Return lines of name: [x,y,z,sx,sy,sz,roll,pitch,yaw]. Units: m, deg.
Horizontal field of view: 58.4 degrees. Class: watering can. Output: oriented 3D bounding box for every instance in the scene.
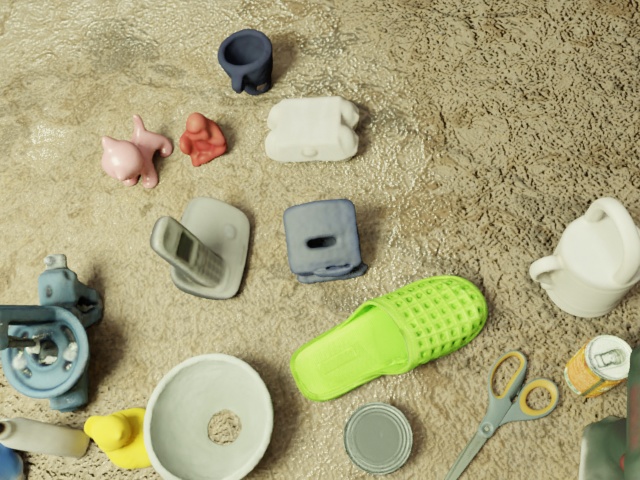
watering can: [0.345,0.014,0.688,0.173,0.194,0.100,-32,64,-6]

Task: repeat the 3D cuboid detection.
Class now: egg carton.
egg carton: [-0.012,-0.170,0.904,0.150,0.069,0.107,-2,65,9]

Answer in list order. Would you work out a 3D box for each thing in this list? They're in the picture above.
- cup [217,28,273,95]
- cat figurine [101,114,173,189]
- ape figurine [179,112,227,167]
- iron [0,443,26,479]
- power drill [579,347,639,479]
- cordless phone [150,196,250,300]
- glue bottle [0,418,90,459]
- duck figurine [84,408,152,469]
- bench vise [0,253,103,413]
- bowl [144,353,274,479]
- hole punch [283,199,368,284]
cup: [-0.117,-0.277,0.958,0.091,0.095,0.118,4,66,12]
cat figurine: [-0.301,-0.139,0.913,0.067,0.118,0.128,8,67,14]
ape figurine: [-0.191,-0.170,0.922,0.077,0.092,0.076,15,69,16]
iron: [-0.465,0.361,0.695,0.118,0.142,0.258,-4,65,8]
power drill: [0.328,0.231,0.582,0.075,0.209,0.230,9,67,14]
cordless phone: [-0.168,-0.007,0.791,0.094,0.185,0.147,0,65,10]
glue bottle: [-0.364,0.244,0.715,0.078,0.173,0.037,5,66,12]
duck figurine: [-0.254,0.253,0.740,0.104,0.086,0.077,12,68,15]
bench vise: [-0.379,0.111,0.753,0.121,0.220,0.207,-26,64,-3]
bowl: [-0.134,0.235,0.734,0.167,0.075,0.167,-4,65,8]
hole punch: [0.007,0.003,0.809,0.108,0.091,0.101,-9,64,6]
